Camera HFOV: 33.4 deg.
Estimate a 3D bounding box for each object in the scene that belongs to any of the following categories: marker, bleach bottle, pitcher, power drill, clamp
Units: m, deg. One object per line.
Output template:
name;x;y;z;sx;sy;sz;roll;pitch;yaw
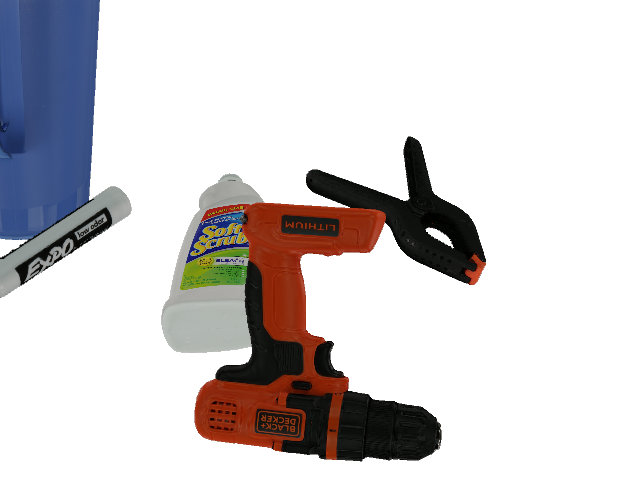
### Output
marker;-0.148;0.007;0.556;0.020;0.020;0.120;0;29;44
bleach bottle;-0.107;0.010;1.126;0.102;0.068;0.251;-4;37;0
pitcher;-0.233;-0.123;0.806;0.145;0.243;0.148;26;33;35
power drill;0.003;0.068;0.790;0.184;0.187;0.057;5;-1;5
clamp;0.093;-0.029;1.154;0.164;0.036;0.210;-16;52;-30
